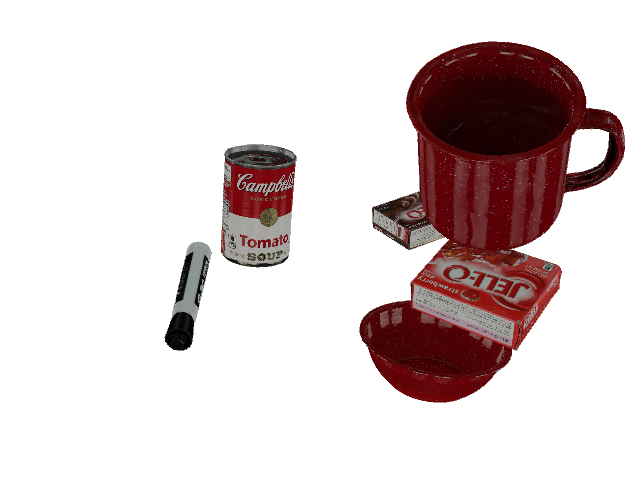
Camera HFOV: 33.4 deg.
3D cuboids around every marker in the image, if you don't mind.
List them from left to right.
[{"bbox_3d":[-0.095,0.039,0.768,0.020,0.020,0.121,0,31,2],"label":"marker"}]

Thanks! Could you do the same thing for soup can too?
[{"bbox_3d":[-0.060,-0.034,1.019,0.068,0.102,0.068,4,21,-2],"label":"soup can"}]

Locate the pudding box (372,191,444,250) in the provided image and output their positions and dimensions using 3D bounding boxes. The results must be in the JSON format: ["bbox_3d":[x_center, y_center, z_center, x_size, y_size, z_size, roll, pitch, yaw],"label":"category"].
[{"bbox_3d":[0.146,-0.032,1.571,0.113,0.039,0.090,-21,34,-28],"label":"pudding box"}]

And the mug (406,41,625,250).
[{"bbox_3d":[0.107,-0.049,0.587,0.117,0.093,0.081,-2,-40,5],"label":"mug"}]

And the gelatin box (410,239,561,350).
[{"bbox_3d":[0.122,0.034,0.787,0.089,0.030,0.073,21,43,27],"label":"gelatin box"}]

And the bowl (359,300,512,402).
[{"bbox_3d":[0.119,0.124,1.132,0.162,0.055,0.162,5,24,-3],"label":"bowl"}]
